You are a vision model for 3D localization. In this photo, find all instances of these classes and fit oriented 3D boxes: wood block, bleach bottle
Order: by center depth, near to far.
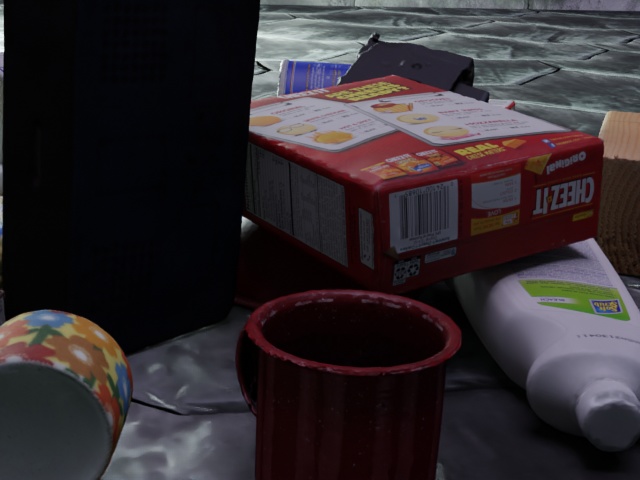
[{"bbox_3d":[0.131,0.045,0.621,0.102,0.068,0.251,1,20,0],"label":"bleach bottle"},{"bbox_3d":[0.268,-0.043,0.871,0.091,0.090,0.205,7,18,17],"label":"wood block"}]

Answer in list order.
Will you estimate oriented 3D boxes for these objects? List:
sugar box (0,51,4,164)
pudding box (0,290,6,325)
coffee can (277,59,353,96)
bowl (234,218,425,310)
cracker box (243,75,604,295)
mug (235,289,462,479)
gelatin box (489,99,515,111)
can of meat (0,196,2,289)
[{"bbox_3d":[-0.209,-0.075,0.833,0.048,0.093,0.176,-18,40,-33],"label":"sugar box"},{"bbox_3d":[-0.223,0.059,0.537,0.090,0.039,0.113,6,29,10],"label":"pudding box"},{"bbox_3d":[0.029,-0.128,1.082,0.140,0.103,0.103,3,18,2],"label":"coffee can"},{"bbox_3d":[-0.005,0.001,0.750,0.162,0.055,0.162,2,17,-1],"label":"bowl"},{"bbox_3d":[0.043,-0.043,0.673,0.163,0.072,0.214,-14,24,-29],"label":"cracker box"},{"bbox_3d":[0.004,0.073,0.479,0.117,0.081,0.093,17,23,38],"label":"mug"},{"bbox_3d":[0.167,-0.095,1.048,0.030,0.073,0.089,8,19,19],"label":"gelatin box"},{"bbox_3d":[-0.229,0.003,0.707,0.084,0.057,0.102,7,18,6],"label":"can of meat"}]
